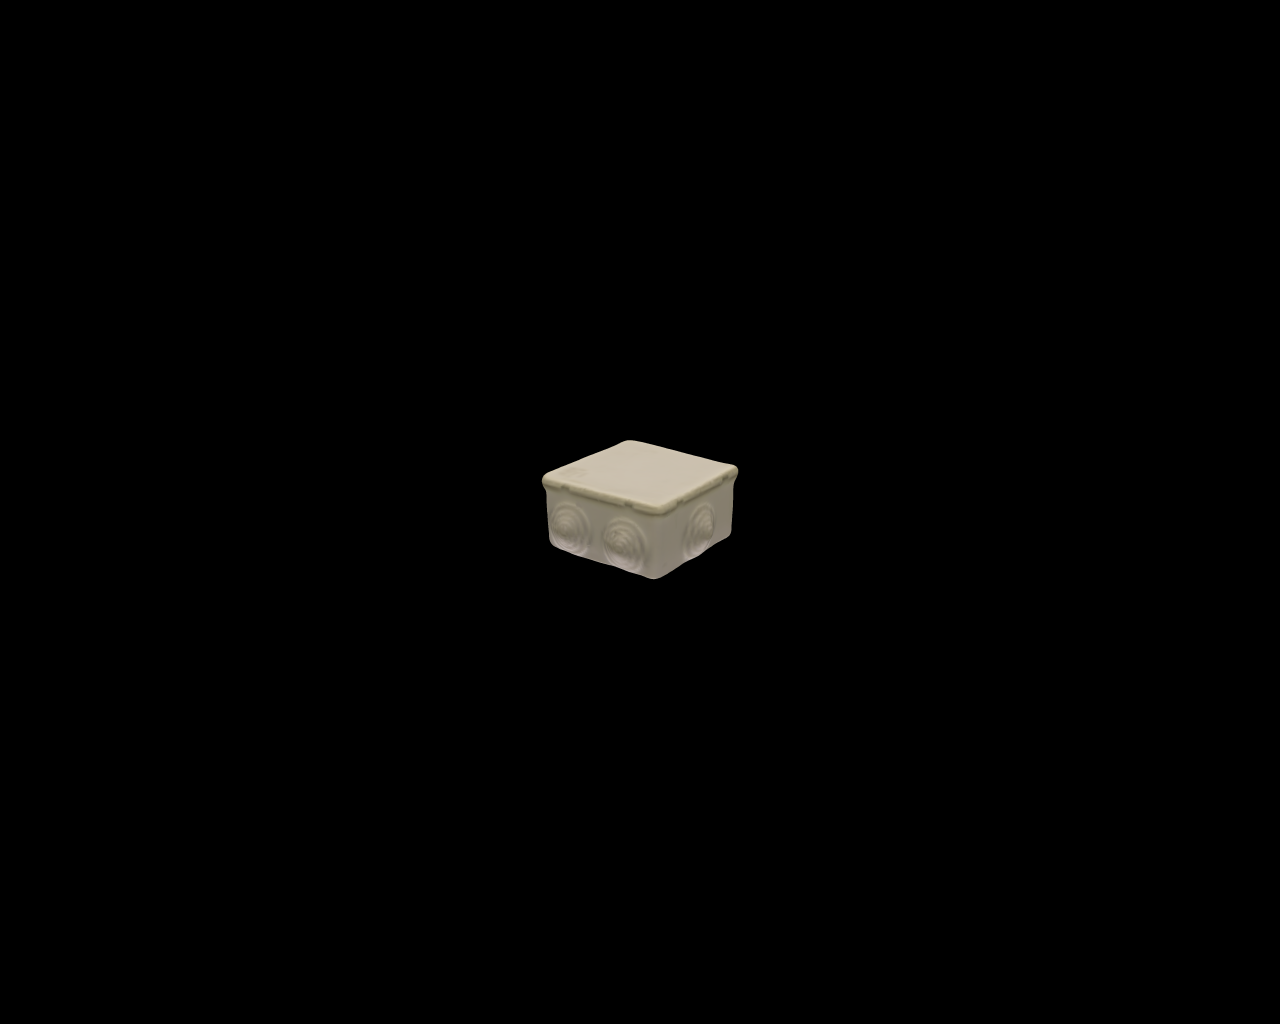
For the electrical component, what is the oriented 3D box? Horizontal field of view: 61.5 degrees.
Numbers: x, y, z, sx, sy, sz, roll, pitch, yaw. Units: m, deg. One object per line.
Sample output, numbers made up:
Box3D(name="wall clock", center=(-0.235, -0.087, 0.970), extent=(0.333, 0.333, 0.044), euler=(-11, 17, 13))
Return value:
Box3D(name="electrical component", center=(0.001, -0.003, 0.650), extent=(0.100, 0.048, 0.100), euler=(16, 27, 34))
